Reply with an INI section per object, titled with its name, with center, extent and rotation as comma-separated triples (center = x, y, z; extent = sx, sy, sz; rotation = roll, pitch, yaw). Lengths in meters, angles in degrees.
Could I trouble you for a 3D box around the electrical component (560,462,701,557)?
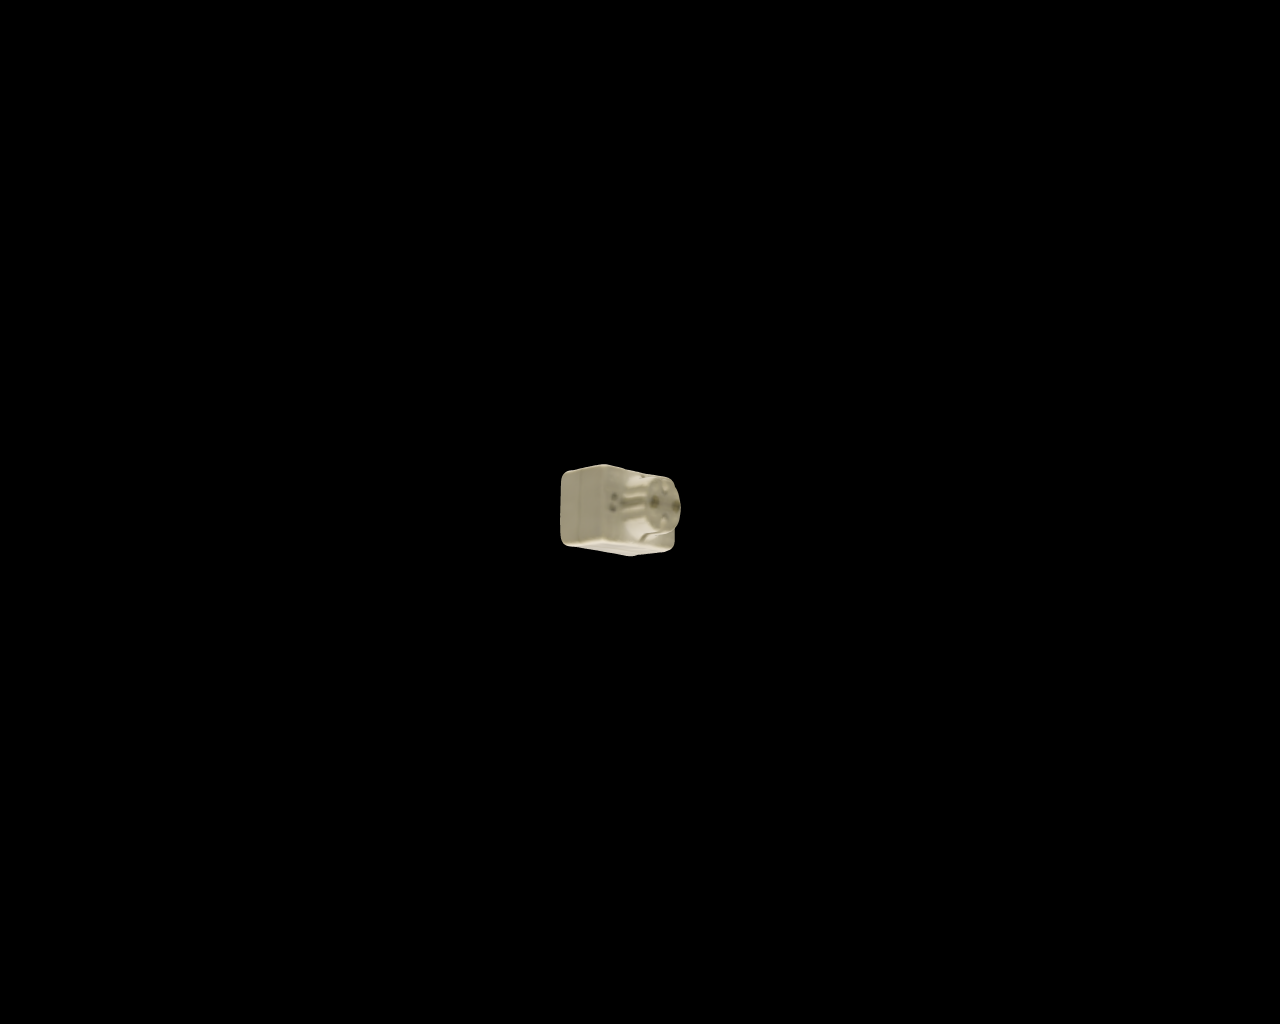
[electrical component]
center = 0.001, -0.003, 0.650
extent = 0.076, 0.047, 0.066
rotation = -10, -14, 42
